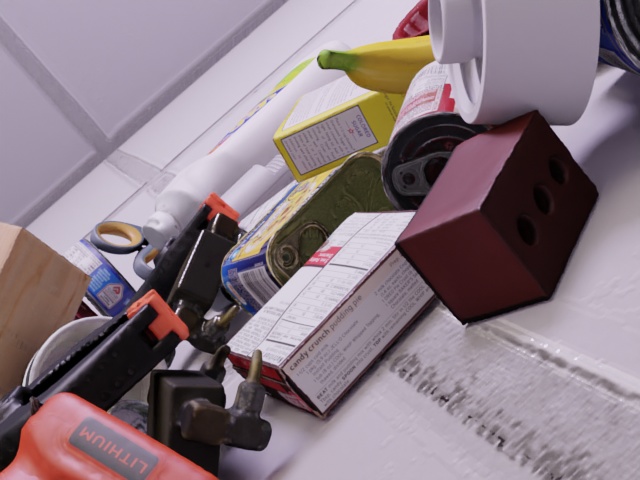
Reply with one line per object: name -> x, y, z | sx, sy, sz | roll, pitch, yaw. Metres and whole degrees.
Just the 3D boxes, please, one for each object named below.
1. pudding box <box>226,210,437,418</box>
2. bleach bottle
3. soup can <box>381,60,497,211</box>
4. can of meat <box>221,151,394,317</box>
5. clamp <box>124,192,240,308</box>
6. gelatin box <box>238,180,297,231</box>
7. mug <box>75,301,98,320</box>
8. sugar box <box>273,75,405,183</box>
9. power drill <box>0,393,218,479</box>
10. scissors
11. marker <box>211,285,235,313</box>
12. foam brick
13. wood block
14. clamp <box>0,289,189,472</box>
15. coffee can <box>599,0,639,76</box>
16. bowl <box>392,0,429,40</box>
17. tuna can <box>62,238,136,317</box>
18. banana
pudding box -> 0.011, 0.034, 0.541 | 0.113, 0.039, 0.090 | -47, 17, -15
bleach bottle -> -0.060, -0.079, 0.954 | 0.250, 0.068, 0.103 | -45, 12, -32
soup can -> 0.074, -0.056, 0.586 | 0.069, 0.068, 0.102 | -33, 16, 25
can of meat -> -0.004, 0.001, 0.639 | 0.102, 0.057, 0.084 | -47, 14, -25
clamp -> -0.116, 0.027, 0.830 | 0.120, 0.039, 0.172 | -62, 7, -36
gelatin box -> -0.031, -0.009, 0.786 | 0.089, 0.030, 0.073 | -35, 15, 24
mug -> -0.232, 0.087, 0.914 | 0.081, 0.093, 0.117 | -47, -16, -4
sugar box -> 0.060, -0.105, 0.758 | 0.176, 0.048, 0.093 | -19, 22, 25
power drill -> -0.117, 0.149, 0.393 | 0.185, 0.057, 0.187 | 24, 43, 30
scissors -> -0.161, -0.011, 1.014 | 0.201, 0.096, 0.016 | -93, 28, -68
marker -> -0.031, 0.013, 0.741 | 0.121, 0.020, 0.020 | -34, 16, 22
foam brick -> 0.080, -0.010, 0.472 | 0.051, 0.053, 0.078 | -25, 22, 45
wood block -> -0.243, 0.093, 0.687 | 0.091, 0.090, 0.206 | 12, 71, 26
clamp -> -0.153, 0.096, 0.548 | 0.210, 0.036, 0.164 | -40, 11, 5
coffee can -> 0.164, -0.131, 0.515 | 0.103, 0.102, 0.140 | -39, 15, 7
bowl -> 0.136, -0.187, 0.836 | 0.162, 0.055, 0.162 | -37, 15, 12
tuna can -> -0.188, 0.039, 0.921 | 0.033, 0.086, 0.086 | -43, 15, -13
banana -> 0.101, -0.112, 0.649 | 0.198, 0.037, 0.069 | -7, 9, 13
